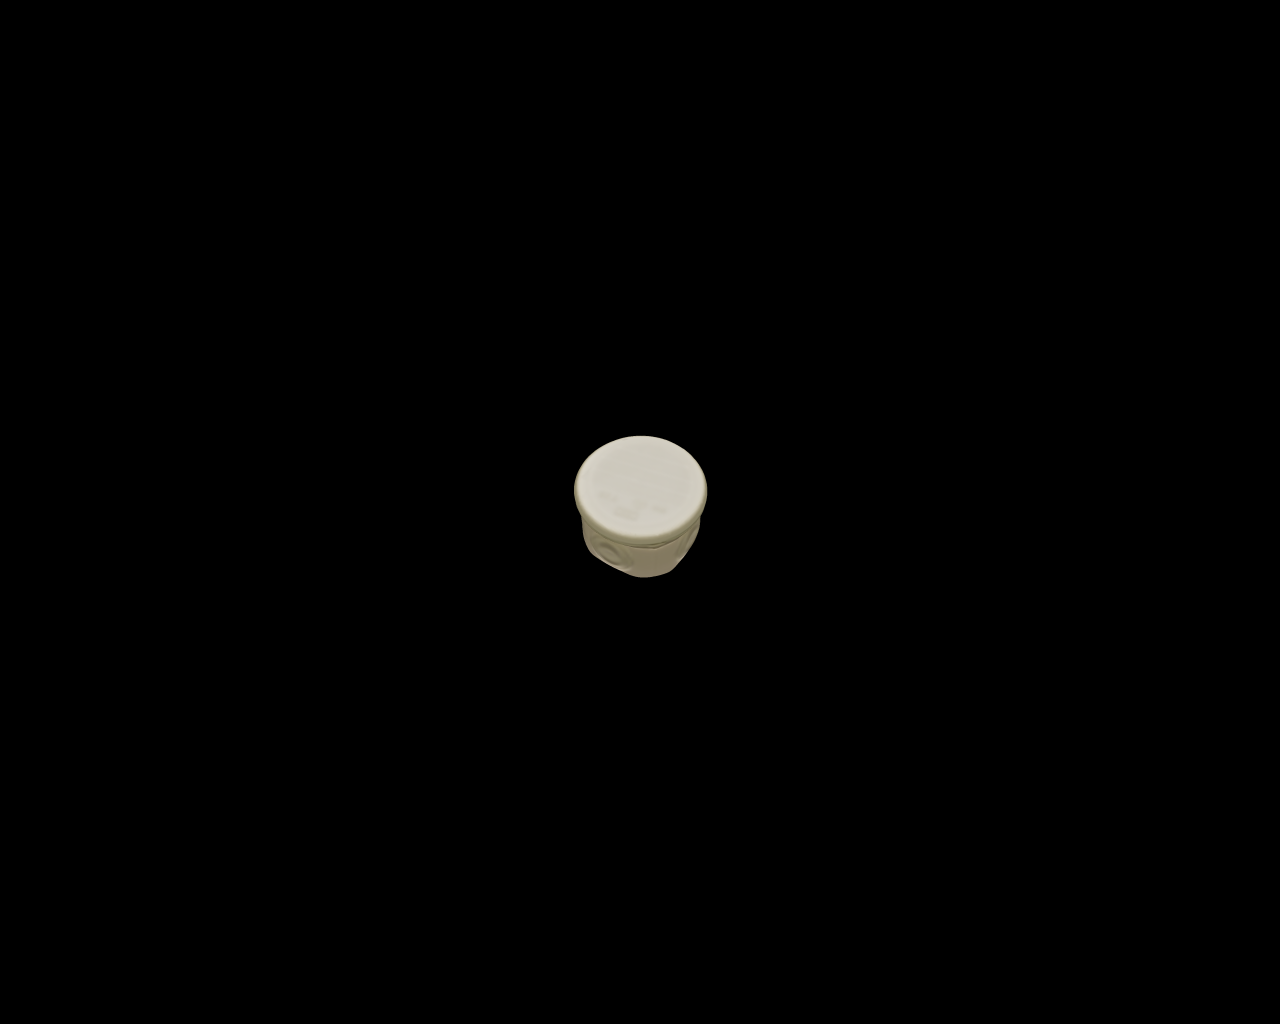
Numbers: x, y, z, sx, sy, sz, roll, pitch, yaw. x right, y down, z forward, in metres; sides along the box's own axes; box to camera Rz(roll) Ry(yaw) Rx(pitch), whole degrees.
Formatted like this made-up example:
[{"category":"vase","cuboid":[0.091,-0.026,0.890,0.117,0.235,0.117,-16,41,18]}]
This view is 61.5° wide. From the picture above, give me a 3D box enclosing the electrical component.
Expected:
[{"category":"electrical component","cuboid":[0.001,-0.003,0.650,0.080,0.080,0.050,0,-36,0]}]
